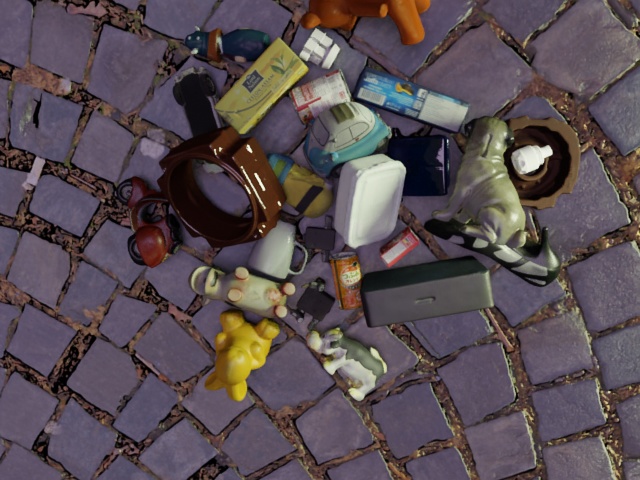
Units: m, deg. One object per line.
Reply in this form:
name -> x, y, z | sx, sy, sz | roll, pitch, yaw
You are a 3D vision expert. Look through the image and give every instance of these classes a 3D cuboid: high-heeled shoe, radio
high-heeled shoe -> 0.326, 0.021, 1.023 | 0.249, 0.086, 0.145 | 7, 134, 22
radio -> 0.193, 0.092, 1.001 | 0.230, 0.131, 0.073 | -9, 101, 7

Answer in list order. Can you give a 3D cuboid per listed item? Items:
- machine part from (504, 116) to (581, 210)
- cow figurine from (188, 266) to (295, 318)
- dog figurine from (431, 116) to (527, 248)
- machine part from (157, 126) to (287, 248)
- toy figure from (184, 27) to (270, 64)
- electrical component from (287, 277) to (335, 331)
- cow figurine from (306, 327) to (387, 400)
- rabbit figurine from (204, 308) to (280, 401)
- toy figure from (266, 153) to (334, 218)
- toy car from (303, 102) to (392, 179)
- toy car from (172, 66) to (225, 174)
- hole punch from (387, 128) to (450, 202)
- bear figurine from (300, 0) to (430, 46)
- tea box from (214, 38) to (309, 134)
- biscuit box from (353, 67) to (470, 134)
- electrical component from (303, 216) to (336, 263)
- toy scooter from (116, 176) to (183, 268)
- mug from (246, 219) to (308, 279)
machine part -> 0.379, -0.140, 0.978 | 0.179, 0.056, 0.179 | 1, 100, 4
cow figurine -> -0.160, 0.097, 1.048 | 0.195, 0.127, 0.085 | 18, 71, -15
dog figurine -> 0.294, -0.099, 0.888 | 0.173, 0.121, 0.190 | 29, 109, 31
machine part -> -0.179, -0.089, 0.973 | 0.202, 0.087, 0.200 | -9, 121, 34
toy figure -> -0.171, -0.355, 0.986 | 0.155, 0.064, 0.057 | 4, 139, 9
electrical component -> -0.016, 0.126, 1.071 | 0.078, 0.045, 0.102 | 39, 102, -1
cow figurine -> 0.053, 0.228, 1.072 | 0.098, 0.068, 0.167 | -42, 98, 6
rabbit figurine -> -0.167, 0.227, 1.041 | 0.122, 0.173, 0.162 | 26, 98, -4
toy figure -> -0.058, -0.108, 1.013 | 0.180, 0.082, 0.089 | 23, 114, -4
toy car -> 0.043, -0.190, 0.955 | 0.162, 0.102, 0.109 | -27, 61, 1
toy car -> -0.218, -0.226, 1.017 | 0.074, 0.056, 0.201 | -15, 98, 15
hole punch -> 0.181, -0.135, 0.982 | 0.116, 0.092, 0.142 | -3, 105, 10
bear figurine -> 0.075, -0.401, 0.937 | 0.196, 0.120, 0.131 | -9, 146, 32
tea box -> -0.104, -0.275, 0.975 | 0.068, 0.098, 0.169 | 44, 100, -5
biscuit box -> 0.162, -0.251, 0.972 | 0.203, 0.063, 0.059 | 20, 103, 2
electrical component -> -0.002, -0.003, 1.056 | 0.063, 0.021, 0.094 | 7, 102, 5
toy scooter -> -0.316, -0.040, 1.054 | 0.135, 0.075, 0.183 | -11, 95, 6
mug -> -0.076, 0.016, 1.038 | 0.110, 0.081, 0.107 | 19, 93, 6
